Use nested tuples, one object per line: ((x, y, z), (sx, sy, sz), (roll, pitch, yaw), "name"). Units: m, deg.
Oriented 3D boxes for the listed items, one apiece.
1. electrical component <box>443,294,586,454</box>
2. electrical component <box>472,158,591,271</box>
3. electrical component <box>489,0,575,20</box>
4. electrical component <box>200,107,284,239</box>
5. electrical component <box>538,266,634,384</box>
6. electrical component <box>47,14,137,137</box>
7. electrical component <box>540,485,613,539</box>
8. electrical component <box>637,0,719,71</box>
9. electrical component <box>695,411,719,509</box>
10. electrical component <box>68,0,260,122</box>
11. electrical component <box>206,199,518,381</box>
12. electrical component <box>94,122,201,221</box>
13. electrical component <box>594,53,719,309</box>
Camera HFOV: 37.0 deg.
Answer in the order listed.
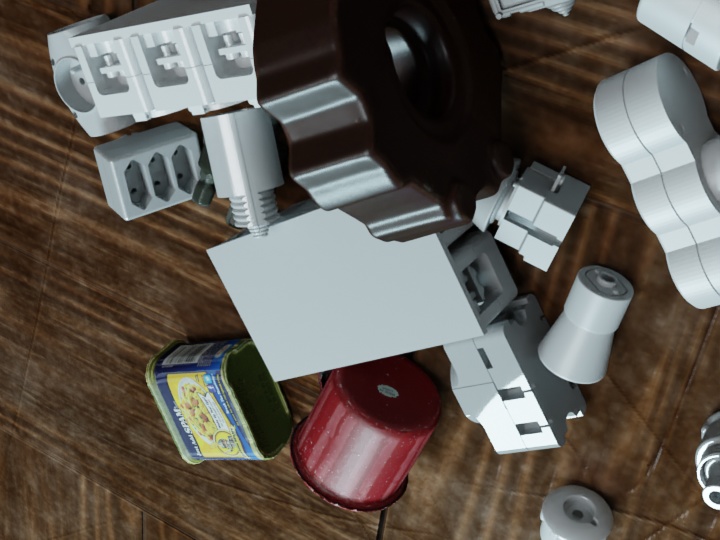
((0.097, 0.069, 0.697), (0.056, 0.050, 0.089), (-16, 107, 40), "electrical component")
((0.098, -0.037, 0.634), (0.055, 0.048, 0.066), (28, 130, 8), "electrical component")
((0.090, -0.174, 0.538), (0.062, 0.061, 0.096), (-11, 122, 25), "electrical component")
((-0.071, -0.060, 0.679), (0.043, 0.043, 0.081), (-3, 104, 36), "electrical component")
((0.139, 0.031, 0.651), (0.044, 0.044, 0.065), (28, 125, 18), "electrical component")
((-0.174, -0.140, 0.759), (0.079, 0.044, 0.077), (-4, 115, 36), "electrical component")
((0.145, 0.182, 0.740), (0.048, 0.048, 0.062), (24, 136, 21), "electrical component")
((0.168, -0.132, 0.520), (0.047, 0.055, 0.055), (35, 132, 17), "electrical component")
((0.219, 0.115, 0.633), (0.048, 0.062, 0.048), (17, 126, 26), "electrical component")
((-0.091, -0.137, 0.672), (0.150, 0.089, 0.061), (0, 117, 35), "electrical component")
((0.000, 0.000, 0.711), (0.186, 0.060, 0.105), (-17, 104, 41), "electrical component")
((-0.157, -0.077, 0.778), (0.077, 0.066, 0.047), (34, 139, 53), "electrical component")
((0.186, -0.050, 0.559), (0.074, 0.052, 0.138), (-20, 104, 41), "electrical component")
